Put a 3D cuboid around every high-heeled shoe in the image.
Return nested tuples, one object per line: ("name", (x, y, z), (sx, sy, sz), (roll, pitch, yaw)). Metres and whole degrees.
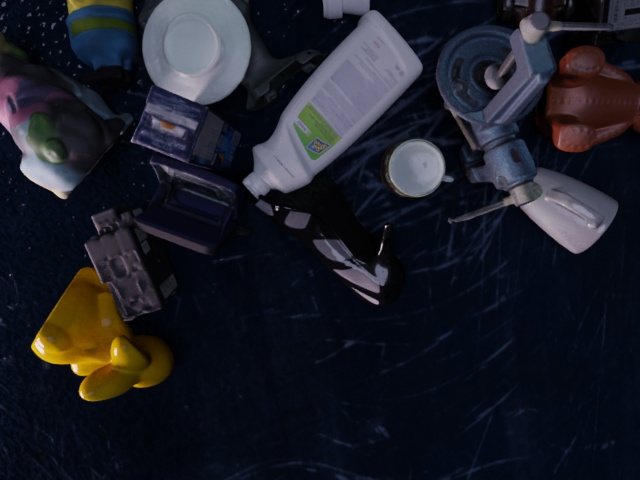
("high-heeled shoe", (-0.001, -0.002, 0.705), (0.249, 0.086, 0.145), (23, 137, 18))

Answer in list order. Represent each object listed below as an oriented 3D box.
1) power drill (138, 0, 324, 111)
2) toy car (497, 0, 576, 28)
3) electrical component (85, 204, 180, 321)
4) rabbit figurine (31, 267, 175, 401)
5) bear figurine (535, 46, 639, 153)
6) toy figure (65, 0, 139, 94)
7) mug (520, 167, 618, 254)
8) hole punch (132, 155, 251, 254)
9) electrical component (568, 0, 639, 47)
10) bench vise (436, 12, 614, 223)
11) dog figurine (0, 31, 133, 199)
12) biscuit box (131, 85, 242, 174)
("power drill", (-0.086, -0.278, 0.642), (0.232, 0.086, 0.207), (-38, 100, 7))
("toy car", (0.265, -0.355, 0.643), (0.089, 0.053, 0.202), (2, 99, 3))
("electrical component", (-0.232, 0.021, 0.669), (0.058, 0.115, 0.134), (-21, 98, -1))
("rabbit figurine", (-0.259, 0.130, 0.681), (0.173, 0.162, 0.122), (37, 85, -22))
("bear figurine", (0.365, -0.158, 0.634), (0.196, 0.132, 0.120), (5, 102, 6))
("toy figure", (-0.259, -0.273, 0.644), (0.089, 0.082, 0.180), (-12, 91, -17))
("mug", (0.298, -0.042, 0.665), (0.107, 0.109, 0.080), (33, 105, 8))
("hole punch", (-0.151, -0.051, 0.656), (0.142, 0.116, 0.092), (17, 104, -1))
("electrical component", (0.359, -0.270, 0.638), (0.119, 0.048, 0.074), (-9, 114, -16))
("bench vise", (0.200, -0.150, 0.587), (0.129, 0.240, 0.223), (-9, 80, -2))
("dog figurine", (-0.344, -0.161, 0.617), (0.219, 0.192, 0.108), (37, 104, -20))
("biscuit box", (-0.139, -0.116, 0.603), (0.063, 0.203, 0.059), (21, 94, -1))
